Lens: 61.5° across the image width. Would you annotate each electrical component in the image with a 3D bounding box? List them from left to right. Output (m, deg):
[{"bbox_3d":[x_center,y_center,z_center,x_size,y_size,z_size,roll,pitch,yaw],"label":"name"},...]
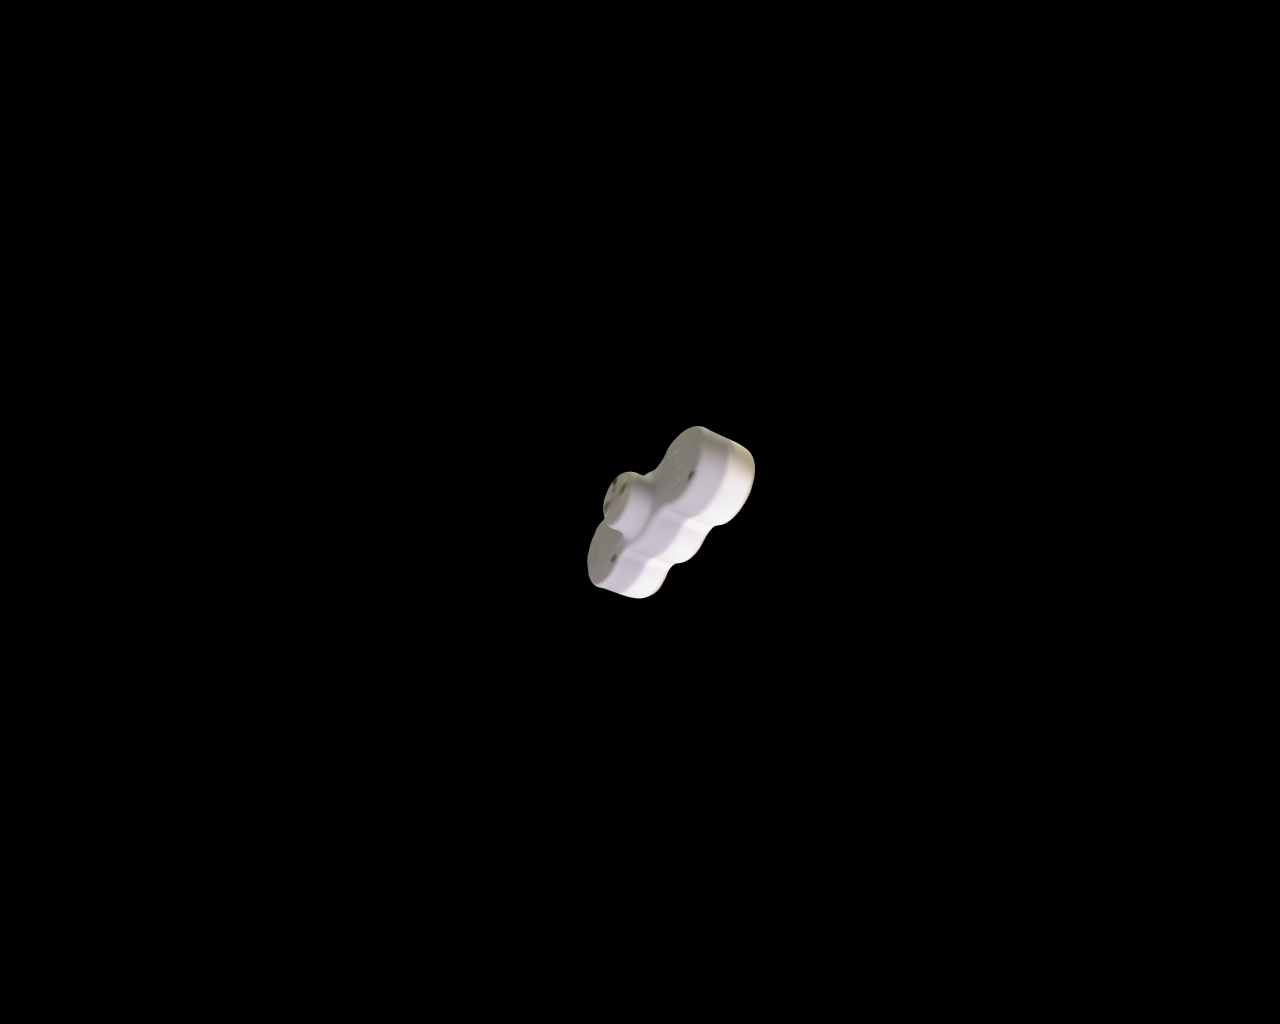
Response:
[{"bbox_3d":[0.001,-0.003,0.650,0.074,0.052,0.138,22,-45,-24],"label":"electrical component"}]
